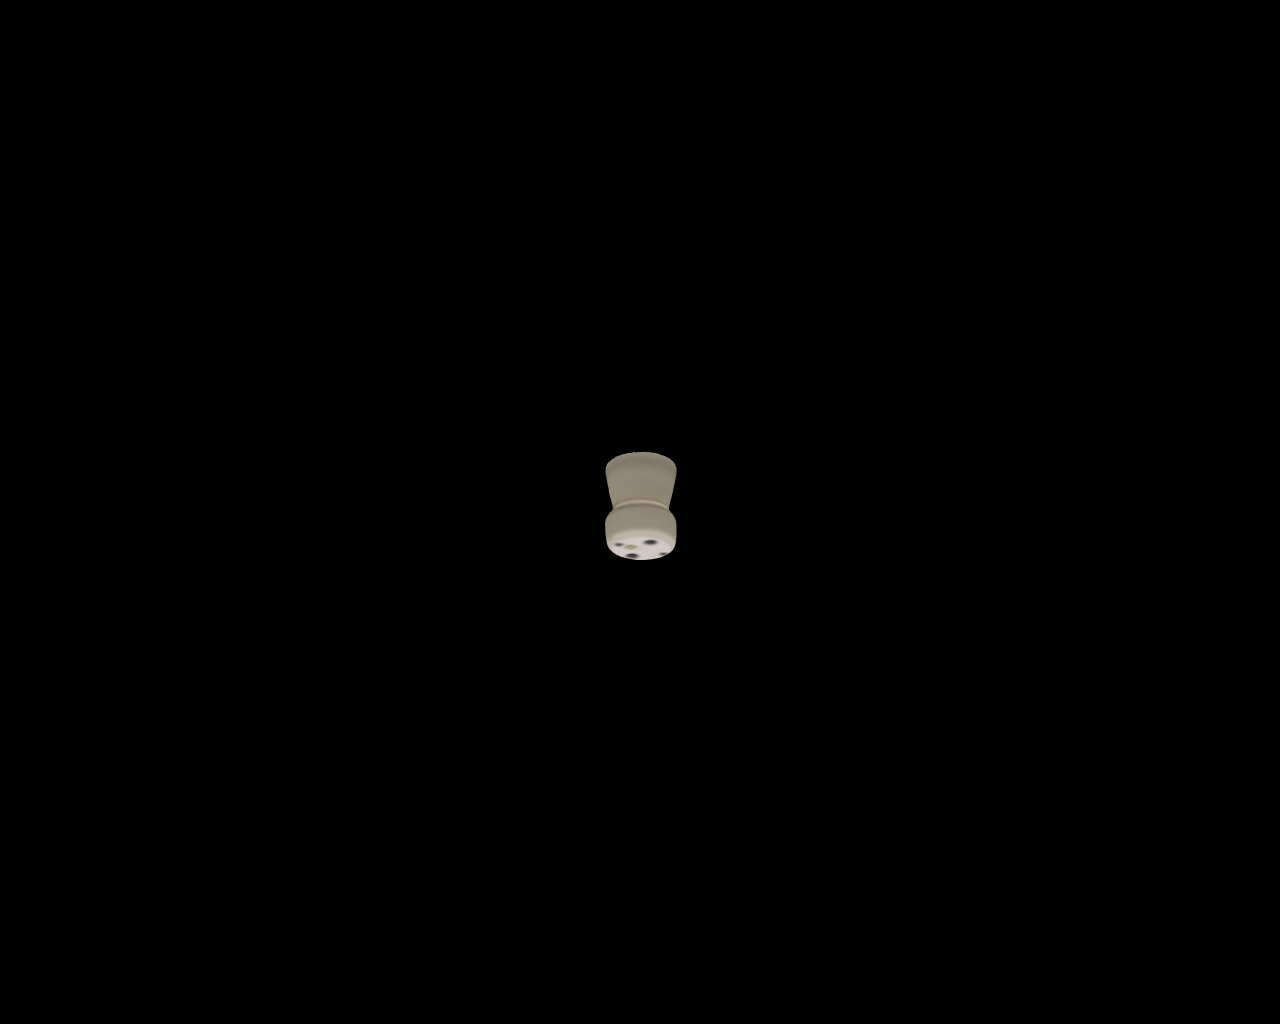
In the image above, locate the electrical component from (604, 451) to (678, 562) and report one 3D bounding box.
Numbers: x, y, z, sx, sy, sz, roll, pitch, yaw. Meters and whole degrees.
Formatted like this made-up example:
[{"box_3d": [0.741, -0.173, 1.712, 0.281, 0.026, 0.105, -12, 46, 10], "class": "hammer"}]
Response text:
[{"box_3d": [0.001, -0.003, 0.650, 0.045, 0.055, 0.044, 0, -25, 0], "class": "electrical component"}]
